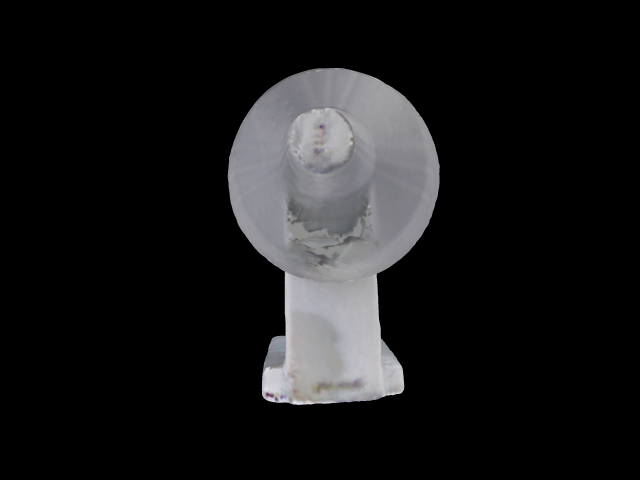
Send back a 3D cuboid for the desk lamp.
[{"bbox_3d":[0.004,0.001,0.400,0.118,0.213,0.203,0,2,-3],"label":"desk lamp"}]
